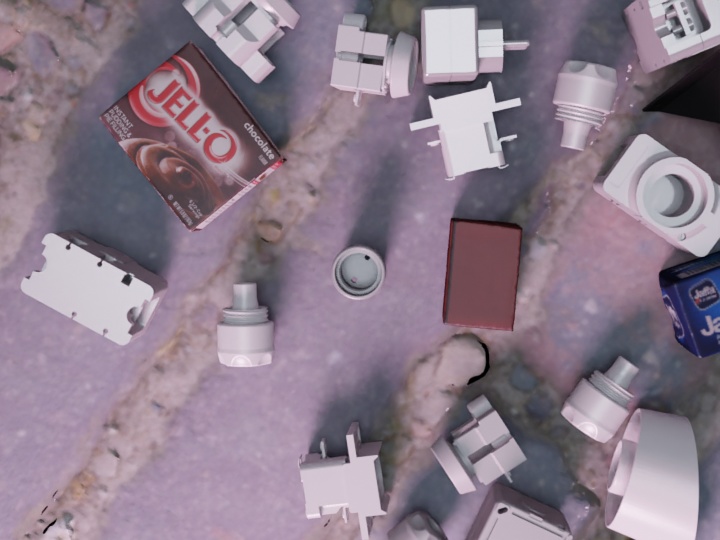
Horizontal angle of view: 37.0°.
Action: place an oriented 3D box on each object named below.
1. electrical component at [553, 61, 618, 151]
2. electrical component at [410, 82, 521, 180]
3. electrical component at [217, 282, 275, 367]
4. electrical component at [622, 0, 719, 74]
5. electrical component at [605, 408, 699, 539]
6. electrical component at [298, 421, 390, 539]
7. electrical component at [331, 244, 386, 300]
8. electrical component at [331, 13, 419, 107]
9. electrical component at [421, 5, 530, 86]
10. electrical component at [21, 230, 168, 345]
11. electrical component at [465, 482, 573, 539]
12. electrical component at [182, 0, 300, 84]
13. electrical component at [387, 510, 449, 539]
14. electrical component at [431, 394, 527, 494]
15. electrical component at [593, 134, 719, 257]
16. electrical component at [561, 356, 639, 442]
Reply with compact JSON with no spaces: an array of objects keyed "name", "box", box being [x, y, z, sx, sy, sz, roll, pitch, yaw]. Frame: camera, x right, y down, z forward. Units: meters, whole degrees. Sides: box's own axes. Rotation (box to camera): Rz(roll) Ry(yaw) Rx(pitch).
[{"name":"electrical component","box":[0.162,-0.119,0.784,0.043,0.043,0.062,12,97,2]},{"name":"electrical component","box":[0.079,-0.102,0.791,0.081,0.042,0.063,-12,96,5]},{"name":"electrical component","box":[-0.086,0.041,0.812,0.043,0.043,0.062,0,94,3]},{"name":"electrical component","box":[0.226,-0.174,0.752,0.056,0.089,0.050,-22,93,5]},{"name":"electrical component","box":[0.216,0.152,0.780,0.064,0.099,0.099,16,96,7]},{"name":"electrical component","box":[-0.012,0.161,0.820,0.064,0.042,0.081,-8,94,7]},{"name":"electrical component","box":[0.000,0.000,0.802,0.040,0.046,0.040,0,95,3]},{"name":"electrical component","box":[0.012,-0.152,0.789,0.055,0.048,0.066,9,95,10]},{"name":"electrical component","box":[0.082,-0.159,0.765,0.076,0.083,0.047,-2,95,3]},{"name":"electrical component","box":[-0.197,0.012,0.809,0.089,0.055,0.050,28,96,0]},{"name":"electrical component","box":[0.109,0.217,0.809,0.062,0.061,0.096,25,96,1]},{"name":"electrical component","box":[-0.082,-0.185,0.785,0.057,0.058,0.078,-43,91,8]},{"name":"electrical component","box":[0.035,0.217,0.822,0.062,0.043,0.043,-43,92,7]},{"name":"electrical component","box":[0.088,0.136,0.811,0.055,0.048,0.066,-33,93,-2]},{"name":"electrical component","box":[0.222,-0.054,0.780,0.089,0.055,0.050,35,96,0]},{"name":"electrical component","box":[0.183,0.094,0.802,0.043,0.043,0.062,34,95,0]}]
